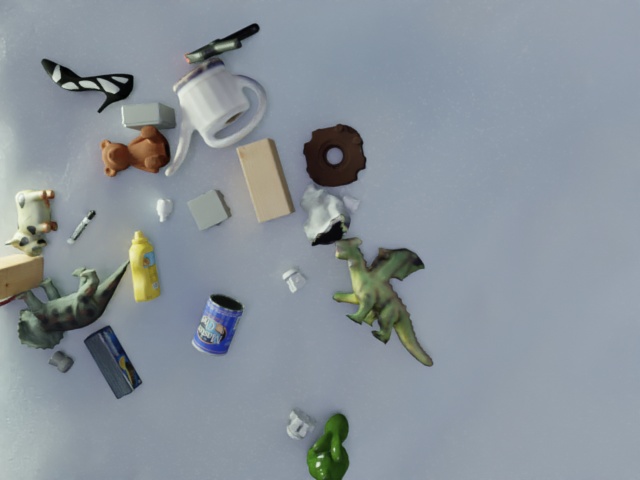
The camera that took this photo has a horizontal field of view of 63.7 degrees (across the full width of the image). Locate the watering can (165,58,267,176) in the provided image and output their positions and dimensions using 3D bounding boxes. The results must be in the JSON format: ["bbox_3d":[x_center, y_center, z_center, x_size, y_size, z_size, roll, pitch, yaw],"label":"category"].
[{"bbox_3d":[-0.313,-0.339,1.377,0.347,0.104,0.224,-32,91,3],"label":"watering can"}]

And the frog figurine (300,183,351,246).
[{"bbox_3d":[0.004,-0.070,1.388,0.135,0.122,0.162,-55,48,29],"label":"frog figurine"}]

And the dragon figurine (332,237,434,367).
[{"bbox_3d":[0.192,0.137,1.380,0.409,0.122,0.243,34,90,-7],"label":"dragon figurine"}]
